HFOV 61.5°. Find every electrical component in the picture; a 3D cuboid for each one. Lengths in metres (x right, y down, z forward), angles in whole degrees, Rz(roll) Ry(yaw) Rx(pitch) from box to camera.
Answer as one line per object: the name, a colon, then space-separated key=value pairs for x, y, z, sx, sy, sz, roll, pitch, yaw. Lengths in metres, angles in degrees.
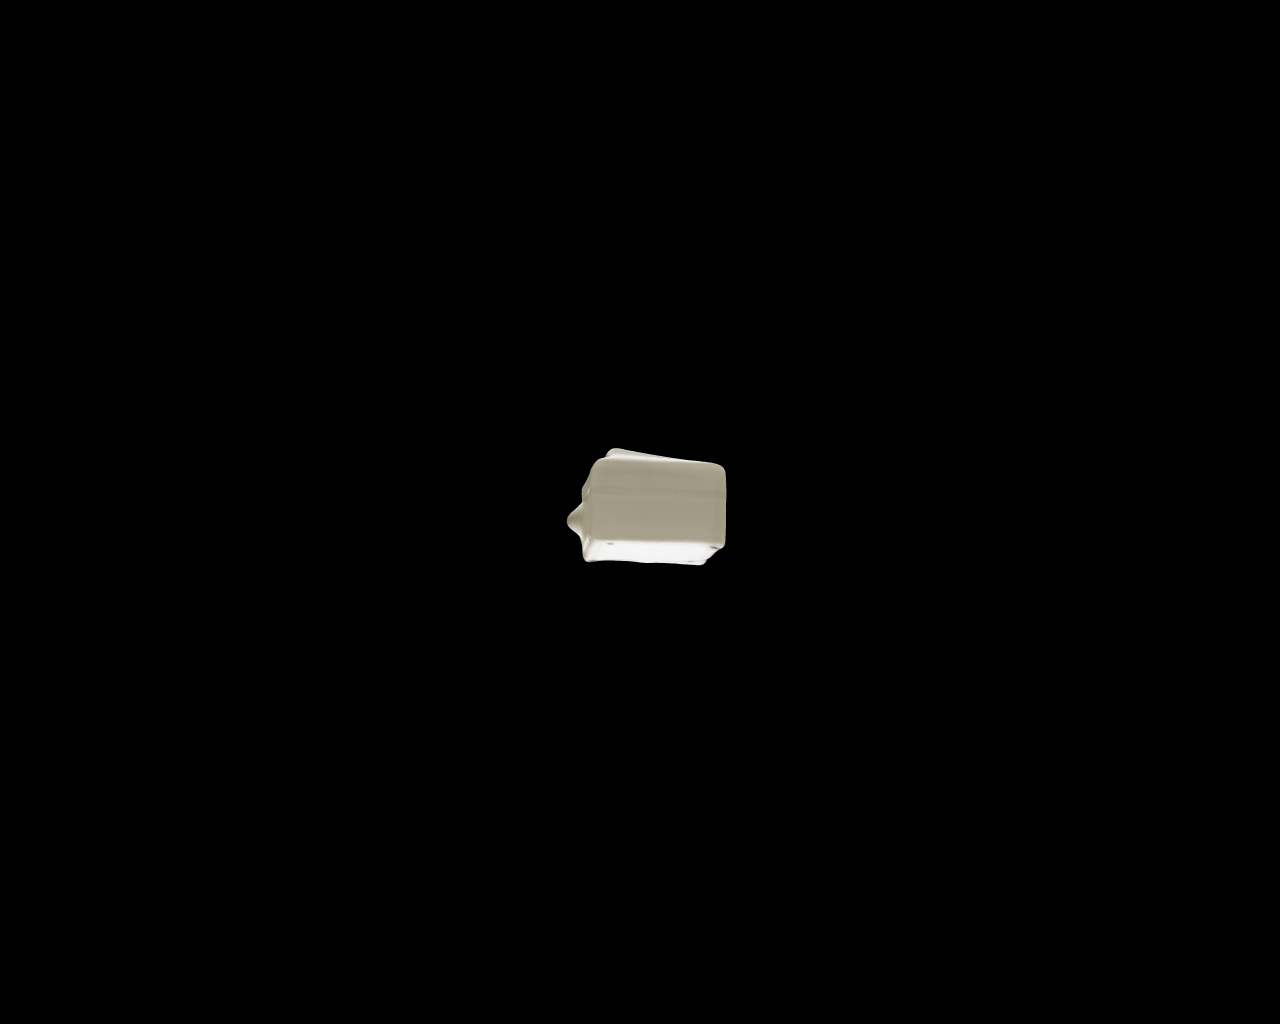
electrical component: x=0.001 y=-0.003 z=0.650 sx=0.096 sy=0.061 sz=0.061 roll=3 pitch=-15 yaw=-9
